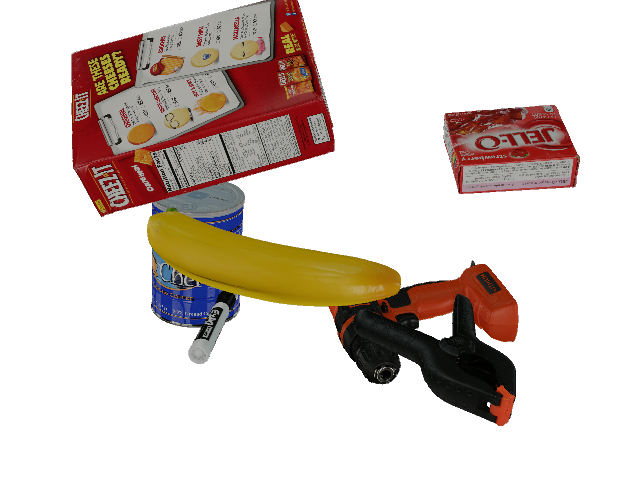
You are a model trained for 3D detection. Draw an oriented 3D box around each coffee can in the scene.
[{"bbox_3d":[-0.138,0.012,1.196,0.103,0.140,0.103,3,25,-2],"label":"coffee can"}]

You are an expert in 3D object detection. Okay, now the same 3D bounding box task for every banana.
[{"bbox_3d":[-0.046,0.009,0.697,0.198,0.037,0.069,18,35,30],"label":"banana"}]

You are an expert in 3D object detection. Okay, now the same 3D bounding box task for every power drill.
[{"bbox_3d":[0.109,0.083,1.130,0.187,0.057,0.184,-6,28,-11],"label":"power drill"}]

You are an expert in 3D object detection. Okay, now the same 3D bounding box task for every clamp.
[{"bbox_3d":[0.121,0.097,0.928,0.120,0.039,0.172,-19,38,-29],"label":"clamp"}]

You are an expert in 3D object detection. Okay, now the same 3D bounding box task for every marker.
[{"bbox_3d":[-0.101,0.079,1.009,0.020,0.020,0.121,0,23,9],"label":"marker"}]

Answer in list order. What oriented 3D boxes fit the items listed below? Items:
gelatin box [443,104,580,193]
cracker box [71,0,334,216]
[{"bbox_3d":[0.141,-0.069,0.797,0.089,0.030,0.073,-4,38,0],"label":"gelatin box"},{"bbox_3d":[-0.105,-0.121,0.936,0.213,0.164,0.072,-16,-44,3],"label":"cracker box"}]
